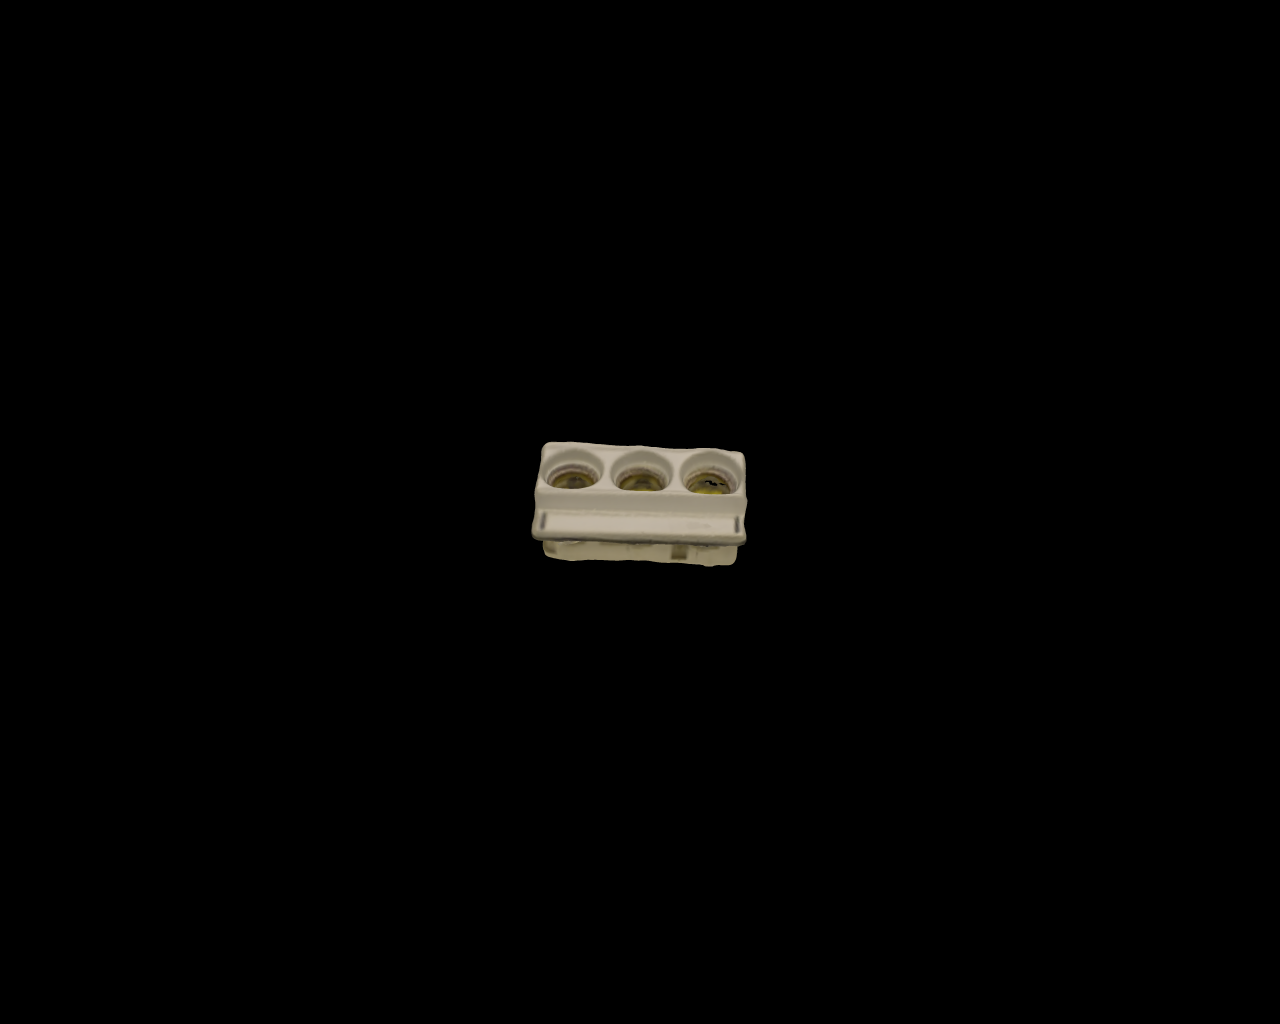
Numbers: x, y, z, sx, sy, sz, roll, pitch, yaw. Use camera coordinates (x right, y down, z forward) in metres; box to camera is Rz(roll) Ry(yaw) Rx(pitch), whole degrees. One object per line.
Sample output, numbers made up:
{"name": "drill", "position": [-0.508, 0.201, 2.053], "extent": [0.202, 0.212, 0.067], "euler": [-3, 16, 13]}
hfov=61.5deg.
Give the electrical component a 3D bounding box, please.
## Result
{"name": "electrical component", "position": [0.001, -0.003, 0.650], "extent": [0.121, 0.063, 0.079], "euler": [2, 43, 2]}
